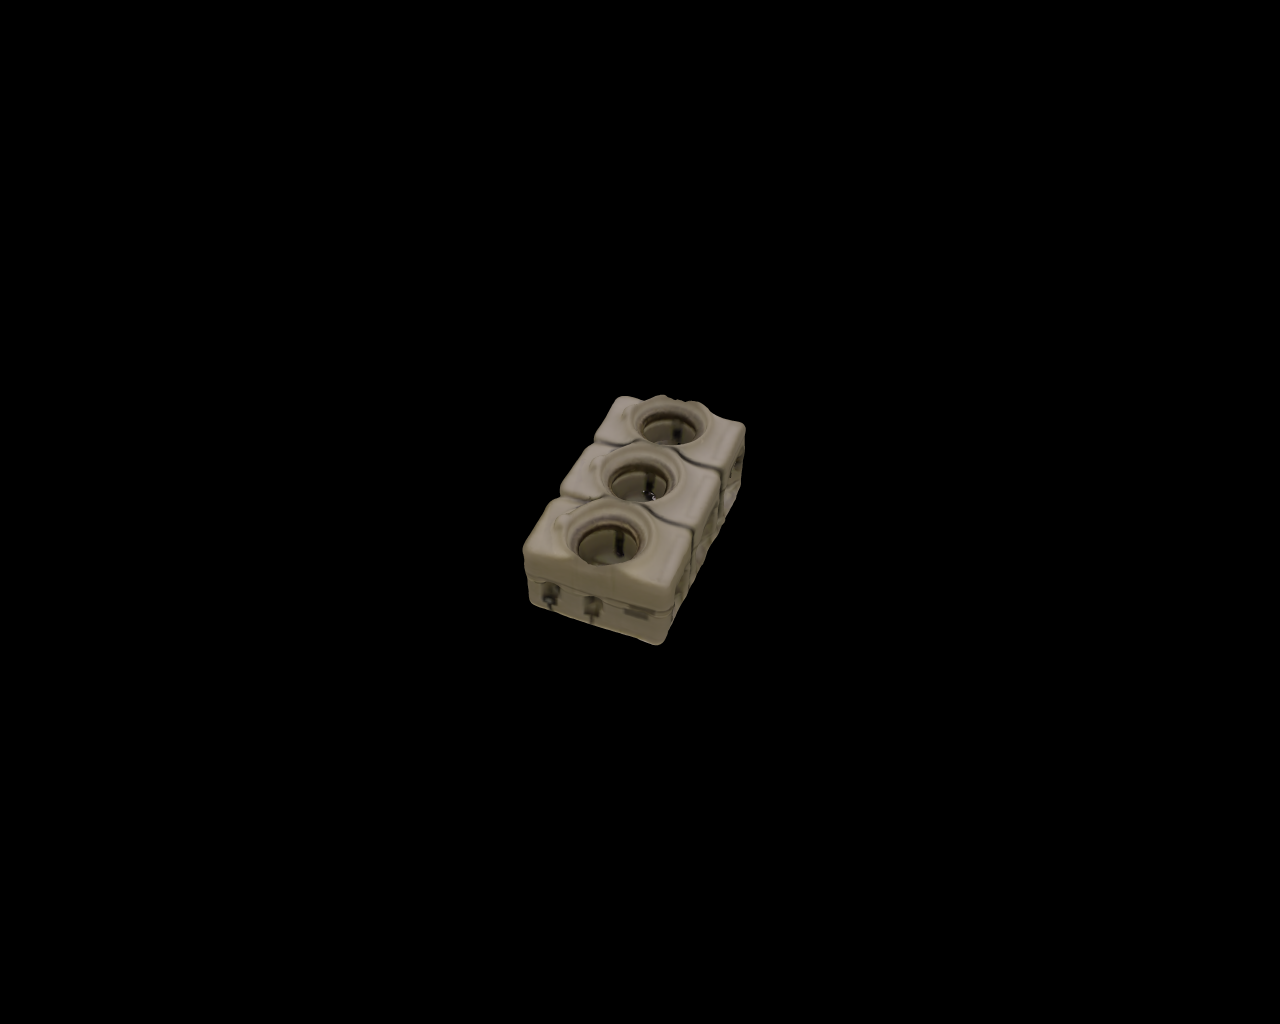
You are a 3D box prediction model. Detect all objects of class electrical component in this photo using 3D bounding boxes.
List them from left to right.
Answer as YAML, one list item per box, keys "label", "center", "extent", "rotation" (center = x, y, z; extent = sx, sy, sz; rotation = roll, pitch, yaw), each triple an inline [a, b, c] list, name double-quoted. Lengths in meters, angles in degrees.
- label: "electrical component"
  center: [0.001, -0.003, 0.650]
  extent: [0.089, 0.061, 0.150]
  rotation: [15, 47, 15]
